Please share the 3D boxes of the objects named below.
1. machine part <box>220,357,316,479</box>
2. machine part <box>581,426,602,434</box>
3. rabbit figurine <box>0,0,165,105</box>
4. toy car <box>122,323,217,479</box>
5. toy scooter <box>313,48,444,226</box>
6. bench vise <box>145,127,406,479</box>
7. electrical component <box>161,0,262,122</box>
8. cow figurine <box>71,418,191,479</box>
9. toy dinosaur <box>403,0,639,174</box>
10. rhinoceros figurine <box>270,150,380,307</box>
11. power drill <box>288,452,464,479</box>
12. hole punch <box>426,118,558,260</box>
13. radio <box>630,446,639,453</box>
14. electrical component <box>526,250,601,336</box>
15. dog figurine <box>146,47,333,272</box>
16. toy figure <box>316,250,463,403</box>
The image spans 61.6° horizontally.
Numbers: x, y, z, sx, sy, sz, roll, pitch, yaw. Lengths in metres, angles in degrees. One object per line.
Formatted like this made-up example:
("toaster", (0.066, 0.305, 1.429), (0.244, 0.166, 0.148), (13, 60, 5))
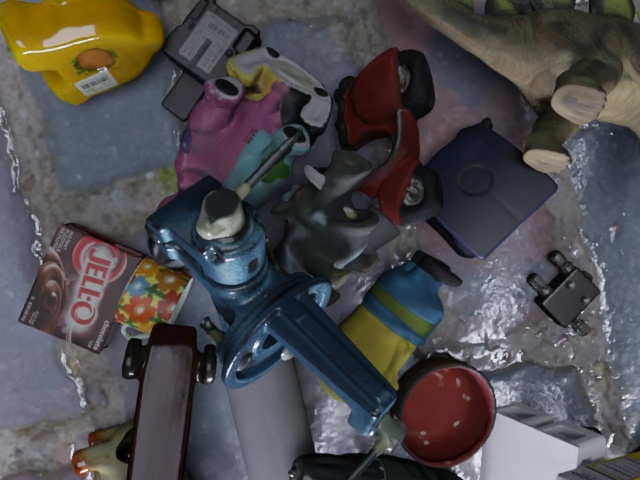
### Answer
("machine part", (-0.054, 0.180, 0.565), (0.079, 0.079, 0.243), (-13, 96, -2))
("machine part", (0.292, 0.275, 0.595), (0.084, 0.039, 0.138), (-4, 88, -36))
("rabbit figurine", (-0.227, -0.243, 0.511), (0.162, 0.122, 0.173), (-27, 76, 7))
("toy car", (-0.151, 0.182, 0.513), (0.089, 0.053, 0.202), (6, 82, -12))
("toy scooter", (0.050, -0.101, 0.548), (0.135, 0.075, 0.184), (-7, 79, 25))
("bench vise", (-0.025, 0.062, 0.416), (0.241, 0.223, 0.129), (42, 55, 20))
("electrical component", (-0.122, -0.182, 0.550), (0.075, 0.048, 0.119), (39, 90, -3))
("cow figurine", (-0.161, 0.278, 0.566), (0.127, 0.085, 0.194), (-22, 90, 0))
("toy dinosaur", (0.246, -0.163, 0.512), (0.471, 0.105, 0.198), (21, 59, -8))
("rhinoceros figurine", (-0.001, -0.002, 0.524), (0.112, 0.073, 0.190), (49, 133, 19))
("power drill", (0.048, 0.318, 0.557), (0.232, 0.086, 0.207), (13, 93, -25))
("hole punch", (0.162, -0.049, 0.554), (0.142, 0.092, 0.116), (-44, 91, 5))
("radio", (0.455, 0.321, 0.600), (0.131, 0.073, 0.229), (-30, 93, 1))
("electrical component", (0.276, 0.061, 0.597), (0.063, 0.021, 0.094), (-44, 94, 1))
("dog figurine", (-0.093, -0.065, 0.538), (0.108, 0.191, 0.219), (34, 126, -7))
("toy figure", (0.067, 0.091, 0.563), (0.089, 0.082, 0.180), (34, 97, 7))
